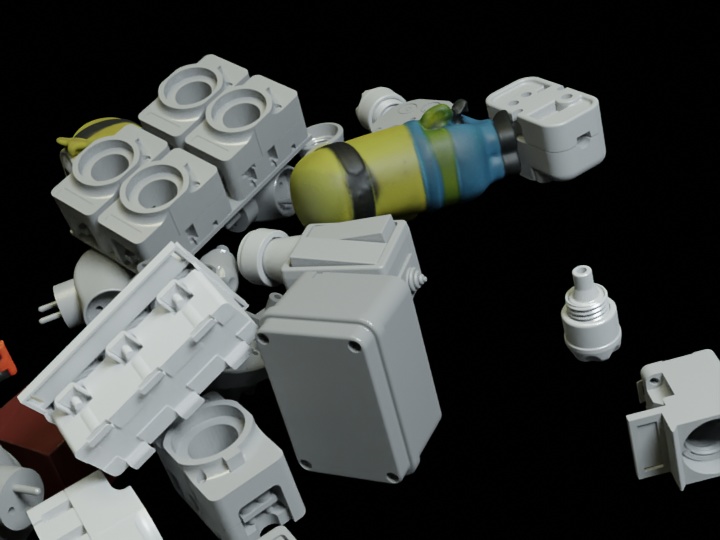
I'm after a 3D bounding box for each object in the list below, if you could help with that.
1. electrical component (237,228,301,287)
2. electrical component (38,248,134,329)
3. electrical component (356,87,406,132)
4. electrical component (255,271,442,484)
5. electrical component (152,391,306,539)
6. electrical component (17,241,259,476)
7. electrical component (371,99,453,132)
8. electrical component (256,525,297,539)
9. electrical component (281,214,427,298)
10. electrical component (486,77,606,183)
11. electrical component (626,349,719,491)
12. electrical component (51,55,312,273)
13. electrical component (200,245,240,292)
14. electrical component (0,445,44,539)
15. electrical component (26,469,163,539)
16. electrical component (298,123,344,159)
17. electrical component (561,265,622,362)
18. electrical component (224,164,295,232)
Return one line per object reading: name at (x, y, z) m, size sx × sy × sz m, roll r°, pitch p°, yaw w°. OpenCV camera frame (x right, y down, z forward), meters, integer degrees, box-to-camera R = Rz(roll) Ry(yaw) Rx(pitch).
electrical component at (-0.060, -0.008, 0.824) m, size 0.055 × 0.045 × 0.045 m, roll 8°, pitch 40°, yaw 35°
electrical component at (-0.217, 0.022, 0.854) m, size 0.079 × 0.043 × 0.077 m, roll -21°, pitch 32°, yaw -6°
electrical component at (0.026, -0.141, 0.989) m, size 0.043 × 0.043 × 0.062 m, roll -27°, pitch 35°, yaw -15°
electrical component at (-0.006, 0.063, 0.626) m, size 0.078 × 0.113 × 0.057 m, roll 3°, pitch 34°, yaw 29°
electrical component at (-0.081, 0.115, 0.635) m, size 0.050 × 0.055 × 0.089 m, roll -32°, pitch 35°, yaw -22°
electrical component at (-0.121, 0.053, 0.617) m, size 0.121 × 0.078 × 0.063 m, roll -45°, pitch 51°, yaw -1°
electrical component at (0.051, -0.107, 0.917) m, size 0.080 × 0.051 × 0.080 m, roll -12°, pitch 32°, yaw 8°
electrical component at (-0.042, 0.172, 0.525) m, size 0.062 × 0.061 × 0.096 m, roll -30°, pitch 34°, yaw -19°
electrical component at (0.000, 0.000, 0.768) m, size 0.096 × 0.061 × 0.061 m, roll -1°, pitch 35°, yaw 23°
electrical component at (0.150, -0.111, 0.868) m, size 0.054 × 0.059 × 0.095 m, roll -29°, pitch 34°, yaw -19°
electrical component at (0.183, 0.078, 0.581) m, size 0.081 × 0.042 × 0.063 m, roll -15°, pitch 28°, yaw 3°
electrical component at (-0.142, -0.088, 0.867) m, size 0.105 × 0.060 × 0.186 m, roll 28°, pitch 62°, yaw 29°
electrical component at (-0.112, 0.000, 0.847) m, size 0.035 × 0.035 × 0.061 m, roll -13°, pitch 30°, yaw 7°
electrical component at (-0.219, 0.135, 0.650) m, size 0.079 × 0.077 × 0.044 m, roll 2°, pitch 37°, yaw 28°
electrical component at (-0.140, 0.159, 0.602) m, size 0.056 × 0.050 × 0.089 m, roll -29°, pitch 34°, yaw -18°
electrical component at (-0.029, -0.093, 0.929) m, size 0.045 × 0.055 × 0.045 m, roll -12°, pitch 32°, yaw 8°
electrical component at (0.141, 0.025, 0.662) m, size 0.035 × 0.061 × 0.035 m, roll -12°, pitch 32°, yaw 8°
electrical component at (-0.101, -0.059, 0.923) m, size 0.077 × 0.043 × 0.079 m, roll 5°, pitch 39°, yaw 31°
